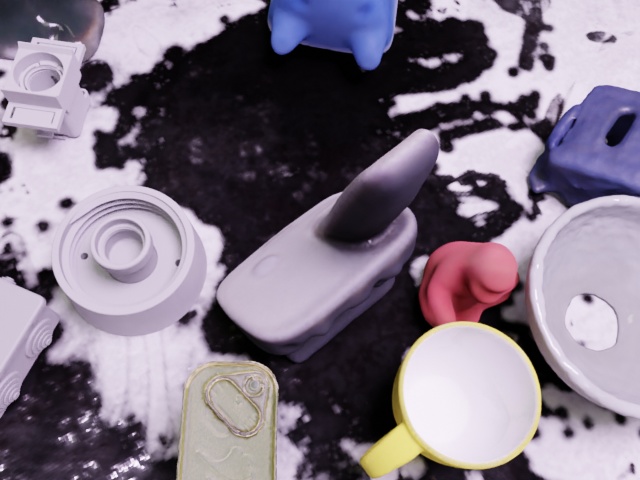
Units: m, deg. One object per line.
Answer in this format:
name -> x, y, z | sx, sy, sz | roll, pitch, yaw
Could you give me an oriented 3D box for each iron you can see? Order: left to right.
iron -> 0.026, -0.288, 0.511 | 0.118, 0.141, 0.258 | 9, 68, -2

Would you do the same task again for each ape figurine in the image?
ape figurine -> 0.115, 0.030, 0.426 | 0.078, 0.092, 0.076 | -7, 70, -8

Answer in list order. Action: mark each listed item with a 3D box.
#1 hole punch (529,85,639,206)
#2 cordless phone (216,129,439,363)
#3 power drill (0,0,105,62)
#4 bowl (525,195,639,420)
hole punch -> 0.248, -0.077, 0.482 | 0.101, 0.091, 0.109 | 35, 70, 8
cordless phone -> 0.003, 0.001, 0.374 | 0.148, 0.185, 0.094 | -42, 78, -18
power drill -> -0.234, -0.228, 0.424 | 0.229, 0.208, 0.075 | 2, 69, -5
bowl -> 0.226, 0.055, 0.438 | 0.167, 0.075, 0.167 | 2, 69, -5
